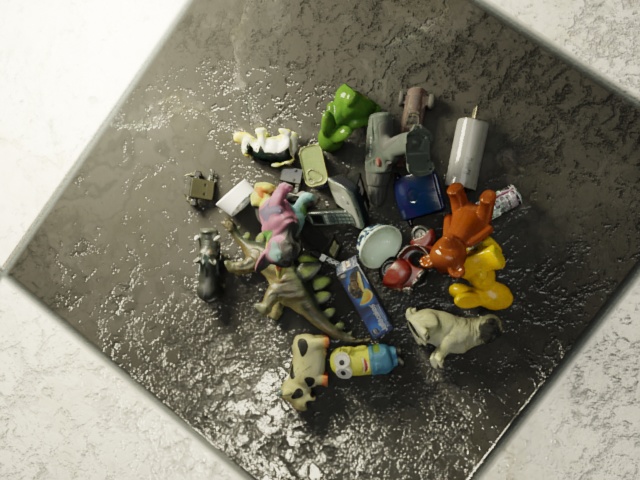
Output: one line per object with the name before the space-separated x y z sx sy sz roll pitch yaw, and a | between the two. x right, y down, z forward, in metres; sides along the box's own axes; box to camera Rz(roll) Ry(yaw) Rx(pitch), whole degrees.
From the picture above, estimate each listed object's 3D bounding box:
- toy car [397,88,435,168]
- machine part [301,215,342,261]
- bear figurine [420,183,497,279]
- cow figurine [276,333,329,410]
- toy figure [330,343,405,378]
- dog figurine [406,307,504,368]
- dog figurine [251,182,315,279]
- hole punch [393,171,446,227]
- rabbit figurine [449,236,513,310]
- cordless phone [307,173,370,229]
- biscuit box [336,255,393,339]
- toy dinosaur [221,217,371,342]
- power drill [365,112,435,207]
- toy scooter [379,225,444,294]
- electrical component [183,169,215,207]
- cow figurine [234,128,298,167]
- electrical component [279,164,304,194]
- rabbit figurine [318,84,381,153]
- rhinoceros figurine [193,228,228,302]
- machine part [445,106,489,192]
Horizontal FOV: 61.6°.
toy car | 0.228 -0.280 1.337 0.089 0.053 0.202 11 90 6
machine part | -0.003 -0.004 1.341 0.139 0.084 0.039 39 132 -14
bear figurine | 0.311 -0.018 1.221 0.120 0.131 0.196 22 55 36
cow figurine | -0.042 0.332 1.349 0.127 0.085 0.194 4 92 3
toy figure | 0.115 0.297 1.329 0.180 0.089 0.082 -8 75 0
dog figurine | 0.325 0.200 1.300 0.190 0.121 0.172 -32 88 -7
dog figurine | -0.108 -0.023 1.276 0.192 0.108 0.219 6 77 45
hole punch | 0.242 -0.110 1.315 0.116 0.092 0.142 -15 90 11
rabbit figurine | 0.388 0.101 1.278 0.162 0.122 0.173 -34 103 9
cordless phone | 0.024 -0.091 1.325 0.184 0.146 0.089 -5 50 18
biscuit box | 0.110 0.141 1.306 0.059 0.063 0.202 -28 108 8
toy dinosaur | -0.078 0.110 1.348 0.198 0.105 0.471 -42 85 4
power drill | 0.179 -0.187 1.265 0.086 0.207 0.231 -7 99 -21
toy scooter | 0.236 0.063 1.297 0.135 0.075 0.184 44 100 29
electrical component | -0.320 -0.138 1.421 0.078 0.045 0.102 1 92 -20
cow figurine | -0.143 -0.235 1.380 0.168 0.068 0.098 2 89 18
electrical component | -0.070 -0.168 1.393 0.063 0.021 0.094 11 90 8
rabbit figurine | 0.058 -0.283 1.325 0.121 0.159 0.170 33 109 -2
rhinoceros figurine | -0.287 0.063 1.377 0.073 0.112 0.190 5 98 10
machine part | 0.356 -0.205 1.302 0.079 0.079 0.243 12 90 8
